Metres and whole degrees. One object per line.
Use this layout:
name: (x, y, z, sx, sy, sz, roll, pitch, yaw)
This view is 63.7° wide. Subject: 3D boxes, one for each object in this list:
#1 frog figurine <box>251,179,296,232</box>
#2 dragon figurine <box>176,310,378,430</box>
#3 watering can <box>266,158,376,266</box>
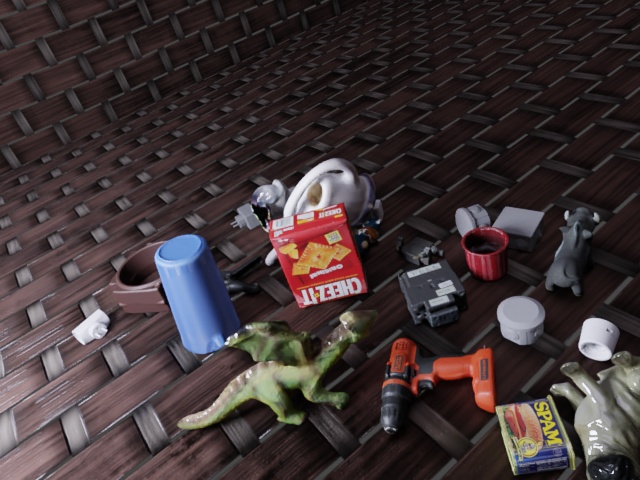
frog figurine: (-0.106, -0.110, 1.423, 0.161, 0.134, 0.124, -35, 49, -28)
dragon figurine: (-0.087, 0.214, 0.887, 0.411, 0.237, 0.125, -18, 39, -3)
watering can: (0.004, -0.063, 1.257, 0.225, 0.340, 0.106, -2, 48, -35)
